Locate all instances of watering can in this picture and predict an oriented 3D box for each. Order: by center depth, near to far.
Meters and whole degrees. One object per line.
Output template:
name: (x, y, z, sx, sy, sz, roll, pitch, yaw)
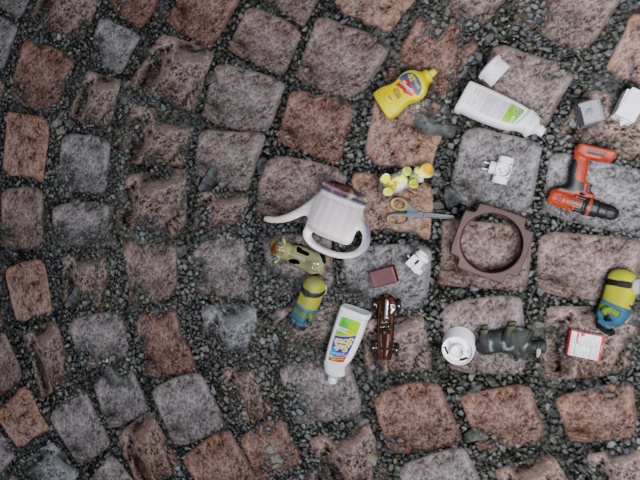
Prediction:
watering can: (0.005, -0.080, 1.597, 0.349, 0.104, 0.223, 24, 96, 14)
